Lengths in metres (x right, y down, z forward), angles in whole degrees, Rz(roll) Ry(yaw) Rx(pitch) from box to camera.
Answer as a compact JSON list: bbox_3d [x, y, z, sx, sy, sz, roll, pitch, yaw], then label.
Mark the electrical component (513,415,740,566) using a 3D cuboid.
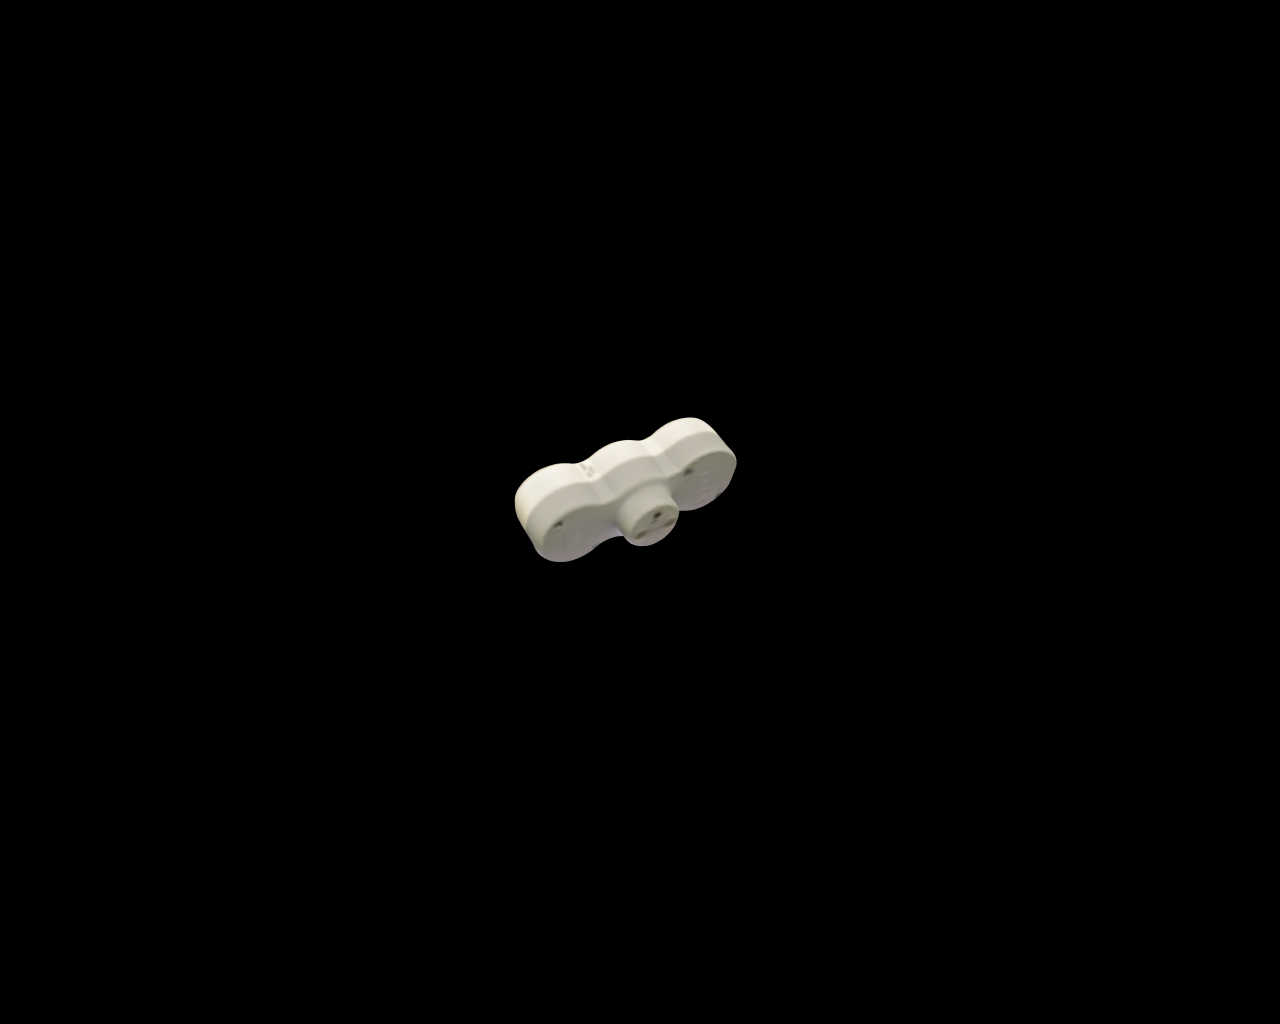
[{"bbox_3d":[0.001,-0.003,0.650,0.138,0.074,0.052,-22,-38,-18],"label":"electrical component"}]
